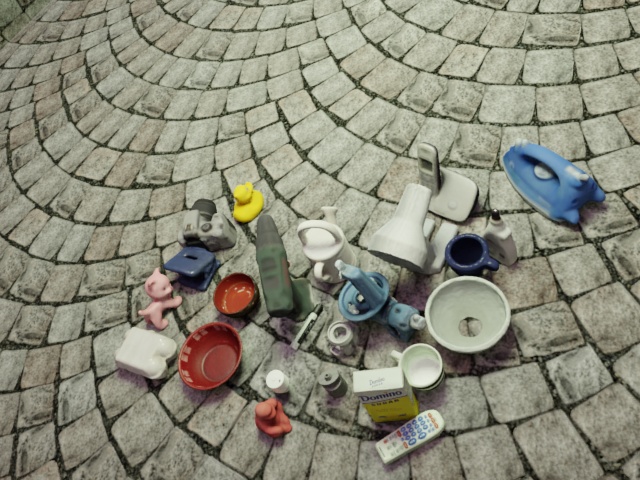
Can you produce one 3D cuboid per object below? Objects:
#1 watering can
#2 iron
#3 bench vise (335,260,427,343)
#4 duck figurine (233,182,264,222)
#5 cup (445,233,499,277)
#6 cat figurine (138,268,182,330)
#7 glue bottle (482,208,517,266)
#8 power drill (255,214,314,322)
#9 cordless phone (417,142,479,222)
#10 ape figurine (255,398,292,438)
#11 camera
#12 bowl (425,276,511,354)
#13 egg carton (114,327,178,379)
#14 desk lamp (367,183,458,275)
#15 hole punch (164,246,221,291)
[{"bbox_3d":[0.010,0.005,1.302,0.101,0.194,0.172,-19,54,9],"label":"watering can"},{"bbox_3d":[0.491,-0.156,1.258,0.119,0.142,0.257,-39,54,-7],"label":"iron"},{"bbox_3d":[0.119,0.111,1.175,0.206,0.220,0.121,5,60,23],"label":"bench vise"},{"bbox_3d":[-0.202,-0.106,1.521,0.077,0.086,0.105,17,66,29],"label":"duck figurine"},{"bbox_3d":[0.327,0.050,1.215,0.117,0.095,0.092,25,70,32],"label":"cup"},{"bbox_3d":[-0.405,0.140,1.417,0.067,0.118,0.128,14,64,28],"label":"cat figurine"},{"bbox_3d":[0.370,-0.013,1.191,0.037,0.173,0.078,-44,54,-10],"label":"glue bottle"},{"bbox_3d":[-0.083,0.083,1.277,0.075,0.209,0.229,-17,54,10],"label":"power drill"},{"bbox_3d":[0.282,-0.136,1.296,0.147,0.185,0.094,26,70,32],"label":"cordless phone"},{"bbox_3d":[-0.105,0.361,1.177,0.076,0.092,0.078,-2,58,20],"label":"ape figurine"},{"bbox_3d":[-0.301,-0.048,1.511,0.143,0.101,0.137,-9,56,15],"label":"camera"},{"bbox_3d":[0.301,0.162,1.165,0.167,0.075,0.167,-10,56,15],"label":"bowl"},{"bbox_3d":[-0.414,0.270,1.367,0.150,0.070,0.107,10,63,26],"label":"egg carton"},{"bbox_3d":[0.200,-0.009,1.227,0.117,0.214,0.203,16,65,29],"label":"desk lamp"},{"bbox_3d":[-0.326,0.061,1.456,0.108,0.091,0.101,12,63,27],"label":"hole punch"}]
